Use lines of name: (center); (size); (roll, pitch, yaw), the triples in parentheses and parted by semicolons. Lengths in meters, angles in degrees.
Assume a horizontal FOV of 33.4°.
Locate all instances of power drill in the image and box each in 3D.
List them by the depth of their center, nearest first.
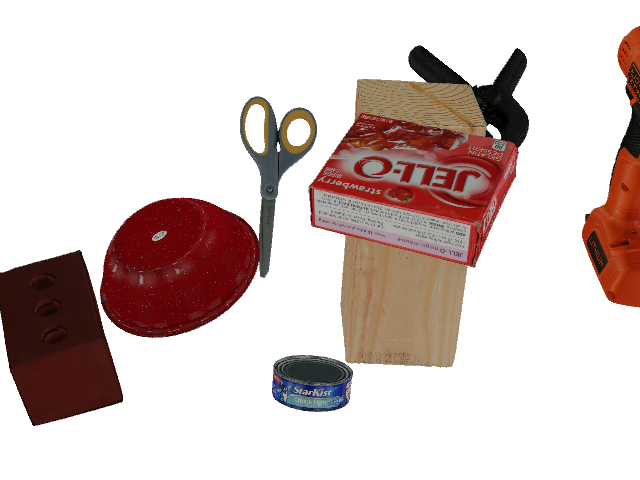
power drill: (0.250, -0.044, 0.791); (0.057, 0.188, 0.184); (4, 35, -2)

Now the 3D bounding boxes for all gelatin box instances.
gelatin box: (0.048, -0.029, 0.544); (0.089, 0.030, 0.073); (14, 42, 18)

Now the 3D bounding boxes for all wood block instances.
wood block: (0.068, -0.012, 0.835); (0.090, 0.206, 0.091); (3, 28, -2)

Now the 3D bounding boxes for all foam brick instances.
foam brick: (-0.148, 0.055, 0.600); (0.053, 0.051, 0.078); (-16, 43, -12)

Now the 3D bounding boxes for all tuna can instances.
tuna can: (-0.009, 0.153, 1.145); (0.086, 0.034, 0.086); (5, 13, -1)

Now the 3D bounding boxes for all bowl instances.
bowl: (-0.141, 0.012, 0.999); (0.162, 0.162, 0.055); (0, -41, 21)

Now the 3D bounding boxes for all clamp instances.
clamp: (0.145, -0.135, 1.028); (0.120, 0.039, 0.171); (2, 44, 2)

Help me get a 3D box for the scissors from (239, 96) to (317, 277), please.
scissors: (-0.039, -0.065, 1.187); (0.096, 0.202, 0.016); (-10, -8, -11)
